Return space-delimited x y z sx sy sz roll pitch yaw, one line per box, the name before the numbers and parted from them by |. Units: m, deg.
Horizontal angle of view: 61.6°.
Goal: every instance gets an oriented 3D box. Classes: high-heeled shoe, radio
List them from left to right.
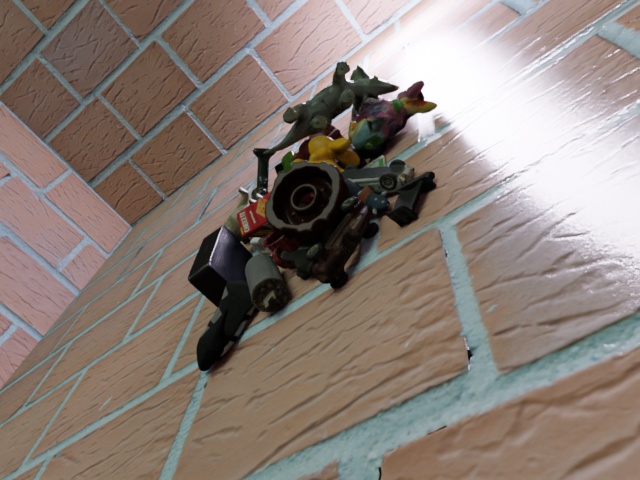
radio | -0.241 0.068 1.344 0.073 0.131 0.230 -36 21 16
high-heeled shoe | -0.197 0.180 1.168 0.249 0.086 0.145 -50 -18 -76

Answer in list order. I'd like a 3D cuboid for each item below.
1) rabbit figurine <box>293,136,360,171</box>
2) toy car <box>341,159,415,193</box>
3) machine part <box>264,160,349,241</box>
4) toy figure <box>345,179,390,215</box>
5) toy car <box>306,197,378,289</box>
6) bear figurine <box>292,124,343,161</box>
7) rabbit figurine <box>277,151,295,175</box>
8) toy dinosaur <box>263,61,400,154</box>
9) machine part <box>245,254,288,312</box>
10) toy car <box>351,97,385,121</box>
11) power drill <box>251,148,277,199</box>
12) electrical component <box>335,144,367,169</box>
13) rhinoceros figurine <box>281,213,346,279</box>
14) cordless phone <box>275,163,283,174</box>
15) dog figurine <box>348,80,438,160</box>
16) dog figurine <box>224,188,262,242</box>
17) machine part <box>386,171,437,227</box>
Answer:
rabbit figurine | 0.011 -0.205 1.359 0.162 0.121 0.173 -19 45 19
toy car | 0.111 -0.133 1.184 0.202 0.056 0.073 -1 33 32
machine part | -0.026 -0.081 1.106 0.179 0.056 0.179 -12 61 22
toy figure | 0.079 -0.092 1.135 0.057 0.155 0.064 7 -74 -67
toy car | 0.050 0.000 1.019 0.053 0.089 0.202 -15 31 51
bear figurine | 0.005 -0.259 1.563 0.120 0.131 0.196 -17 33 24
rabbit figurine | -0.082 -0.148 1.579 0.170 0.121 0.159 -54 22 20
toy dinosaur | 0.014 -0.361 1.488 0.405 0.131 0.192 -32 -5 7
machine part | -0.117 0.089 1.154 0.079 0.079 0.243 -41 19 2
toy car | 0.148 -0.378 1.604 0.162 0.103 0.109 -23 28 46
power drill | -0.178 -0.188 1.716 0.086 0.207 0.232 -3 8 -10
electrical component | 0.064 -0.202 1.457 0.115 0.058 0.134 -40 20 11
rhinoceros figurine | -0.002 -0.003 1.142 0.112 0.073 0.190 -20 29 48
cordless phone | -0.051 -0.270 1.774 0.147 0.088 0.184 -22 23 43
dog figurine | 0.191 -0.319 1.400 0.219 0.108 0.191 -27 23 28
dog figurine | -0.202 -0.028 1.513 0.190 0.172 0.121 -59 32 13
machine part | 0.176 -0.082 1.035 0.084 0.039 0.139 -16 30 40
